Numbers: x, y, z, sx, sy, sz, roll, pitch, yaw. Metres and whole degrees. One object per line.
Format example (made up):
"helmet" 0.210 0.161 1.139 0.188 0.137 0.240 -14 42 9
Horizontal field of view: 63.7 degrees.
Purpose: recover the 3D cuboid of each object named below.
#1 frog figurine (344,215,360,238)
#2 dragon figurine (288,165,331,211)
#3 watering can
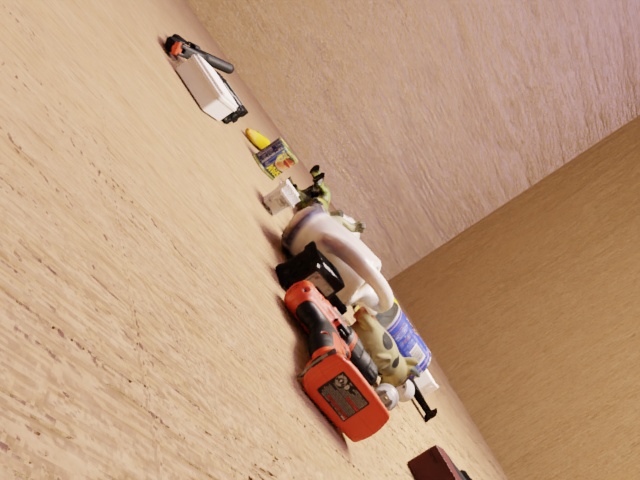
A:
"frog figurine" 0.074 -0.026 1.687 0.158 0.123 0.138 110 -34 -82
"dragon figurine" 0.005 -0.076 1.510 0.239 0.122 0.418 62 3 -27
"watering can" 0.037 0.053 0.927 0.226 0.105 0.343 43 -10 13
